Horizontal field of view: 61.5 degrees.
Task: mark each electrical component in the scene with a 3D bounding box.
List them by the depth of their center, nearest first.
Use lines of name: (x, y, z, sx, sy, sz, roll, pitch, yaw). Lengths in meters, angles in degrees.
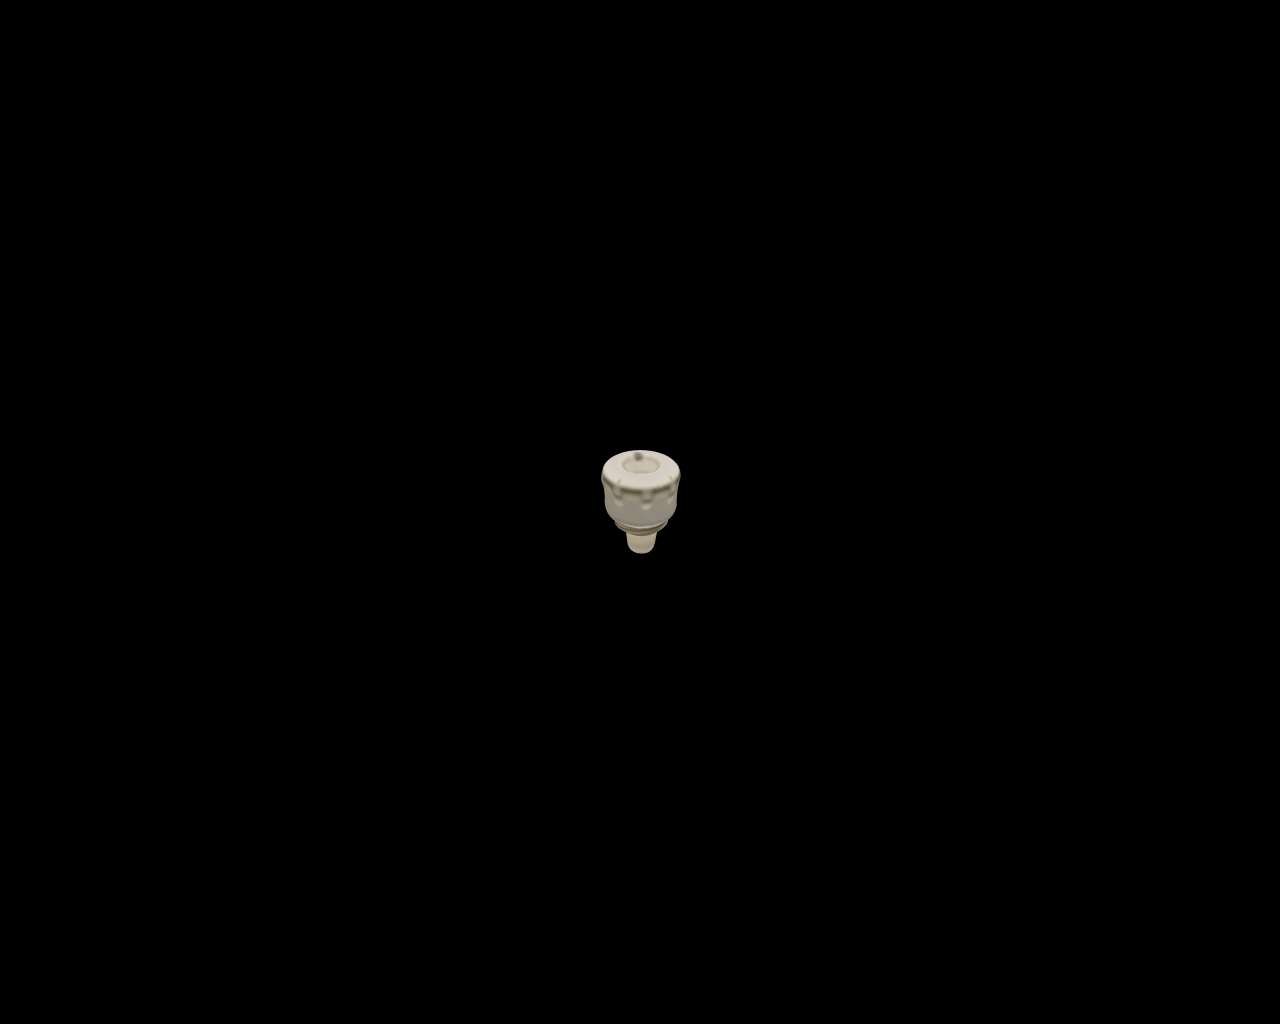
electrical component: (0.001, -0.003, 0.650, 0.048, 0.062, 0.048, 0, 31, 0)
